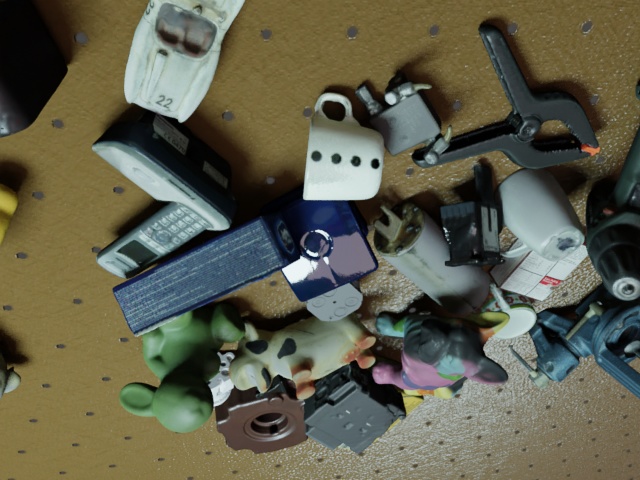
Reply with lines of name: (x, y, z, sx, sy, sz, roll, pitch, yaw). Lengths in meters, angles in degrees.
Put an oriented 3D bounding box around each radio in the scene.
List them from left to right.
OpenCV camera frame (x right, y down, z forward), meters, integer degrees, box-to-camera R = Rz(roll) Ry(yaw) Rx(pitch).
radio: (-0.336, -0.115, 0.428, 0.230, 0.131, 0.073, -16, 130, 2)

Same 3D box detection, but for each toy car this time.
toy car: (-0.109, -0.196, 0.458, 0.073, 0.056, 0.201, 17, 125, -25)

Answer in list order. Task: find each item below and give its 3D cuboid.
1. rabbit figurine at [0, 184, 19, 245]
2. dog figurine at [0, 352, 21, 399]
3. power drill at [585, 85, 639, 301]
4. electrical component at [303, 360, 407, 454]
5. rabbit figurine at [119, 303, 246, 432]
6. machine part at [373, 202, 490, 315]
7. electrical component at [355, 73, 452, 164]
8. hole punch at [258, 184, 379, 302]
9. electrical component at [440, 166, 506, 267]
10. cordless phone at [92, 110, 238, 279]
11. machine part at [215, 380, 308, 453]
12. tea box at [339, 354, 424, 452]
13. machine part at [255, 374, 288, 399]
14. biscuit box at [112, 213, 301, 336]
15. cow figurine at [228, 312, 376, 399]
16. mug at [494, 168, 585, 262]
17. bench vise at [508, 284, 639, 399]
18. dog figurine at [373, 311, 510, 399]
rabbit figurine: (-0.391, -0.026, 0.500, 0.173, 0.122, 0.162, 23, 117, -28)
dog figurine: (-0.439, 0.116, 0.637, 0.172, 0.121, 0.190, -3, 120, -55)
power drill: (0.357, -0.061, 0.589, 0.086, 0.232, 0.207, 13, 111, 17)
electrical component: (0.042, 0.252, 0.794, 0.115, 0.058, 0.134, 36, 113, -18)
rabbit figurine: (-0.183, 0.166, 0.676, 0.159, 0.170, 0.121, -41, 126, 20)
machine part: (0.147, 0.028, 0.693, 0.079, 0.079, 0.243, -39, 127, 20)
electrical component: (0.092, -0.124, 0.556, 0.078, 0.045, 0.102, -20, 121, 24)
hole punch: (-0.001, -0.002, 0.630, 0.142, 0.092, 0.115, -24, 127, 13)
electrical component: (0.184, -0.027, 0.650, 0.048, 0.119, 0.075, -10, 174, 44)
cordless phone: (-0.193, -0.037, 0.562, 0.184, 0.089, 0.146, -33, 129, 21)
machine part: (-0.084, 0.283, 0.875, 0.179, 0.056, 0.179, -6, 132, -7)
tea box: (0.077, 0.274, 0.893, 0.098, 0.068, 0.169, 26, 119, -30)
machine part: (-0.034, 0.188, 0.799, 0.139, 0.084, 0.039, -19, 107, -7)
biscuit box: (-0.124, 0.037, 0.595, 0.203, 0.059, 0.062, -24, 92, 15)
cow figurine: (-0.034, 0.148, 0.741, 0.195, 0.127, 0.085, -23, 133, -11)
mug: (0.260, -0.020, 0.656, 0.109, 0.107, 0.080, -40, 125, 18)
bench vise: (0.426, 0.168, 0.780, 0.224, 0.241, 0.128, -36, 126, -2)
dog figurine: (0.179, 0.153, 0.719, 0.191, 0.108, 0.219, 23, 158, -27)
